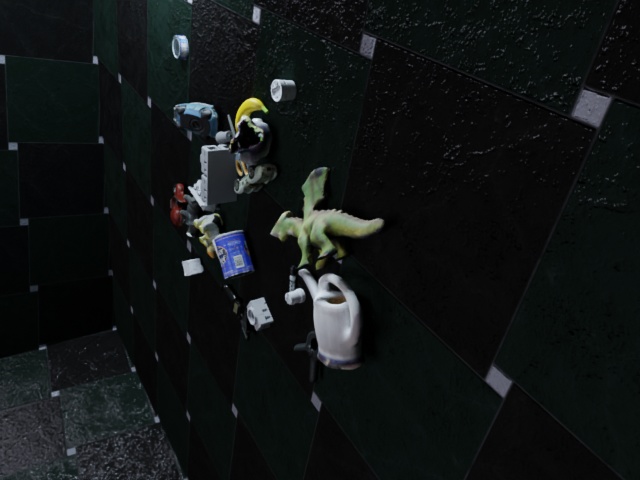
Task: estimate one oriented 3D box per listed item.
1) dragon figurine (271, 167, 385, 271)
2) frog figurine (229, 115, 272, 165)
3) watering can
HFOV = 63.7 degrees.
[{"bbox_3d":[0.004,-0.063,1.246,0.404,0.122,0.246,-31,64,47],"label":"dragon figurine"},{"bbox_3d":[-0.194,-0.282,1.493,0.159,0.123,0.138,42,-131,-86],"label":"frog figurine"},{"bbox_3d":[0.026,0.188,1.279,0.348,0.104,0.223,-166,70,-68],"label":"watering can"}]
